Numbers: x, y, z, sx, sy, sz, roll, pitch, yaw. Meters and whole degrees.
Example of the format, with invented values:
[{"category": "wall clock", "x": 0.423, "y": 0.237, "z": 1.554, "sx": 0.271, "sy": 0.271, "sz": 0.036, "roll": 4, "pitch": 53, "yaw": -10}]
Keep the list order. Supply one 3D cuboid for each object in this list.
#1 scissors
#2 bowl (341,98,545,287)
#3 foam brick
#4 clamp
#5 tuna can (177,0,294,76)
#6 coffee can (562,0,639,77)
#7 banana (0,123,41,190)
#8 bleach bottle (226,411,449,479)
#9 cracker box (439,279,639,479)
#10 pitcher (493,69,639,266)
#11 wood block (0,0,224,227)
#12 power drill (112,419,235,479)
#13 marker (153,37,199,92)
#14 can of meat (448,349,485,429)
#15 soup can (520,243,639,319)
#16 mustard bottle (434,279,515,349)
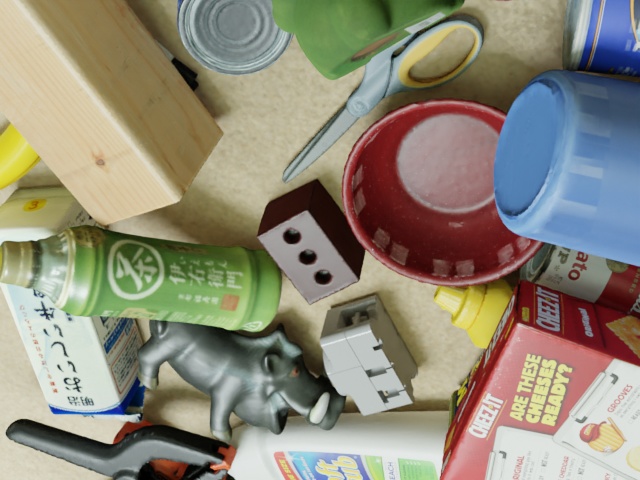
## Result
[{"category": "scissors", "x": 0.026, "y": -0.122, "z": 0.799, "sx": 0.202, "sy": 0.016, "sz": 0.096, "roll": -27, "pitch": 112, "yaw": 26}, {"category": "bowl", "x": 0.099, "y": -0.045, "z": 0.810, "sx": 0.162, "sy": 0.055, "sz": 0.162, "roll": 5, "pitch": 124, "yaw": 8}, {"category": "foam brick", "x": -0.006, "y": 0.001, "z": 0.865, "sx": 0.053, "sy": 0.051, "sz": 0.078, "roll": -27, "pitch": 113, "yaw": 25}, {"category": "clamp", "x": -0.175, "y": 0.230, "z": 0.998, "sx": 0.210, "sy": 0.036, "sz": 0.164, "roll": -8, "pitch": 113, "yaw": 13}, {"category": "tuna can", "x": -0.060, "y": -0.162, "z": 0.768, "sx": 0.086, "sy": 0.034, "sz": 0.086, "roll": -3, "pitch": 128, "yaw": -4}, {"category": "coffee can", "x": 0.234, "y": -0.152, "z": 0.683, "sx": 0.140, "sy": 0.102, "sz": 0.103, "roll": 7, "pitch": 124, "yaw": 7}, {"category": "banana", "x": -0.257, "y": -0.085, "z": 0.874, "sx": 0.069, "sy": 0.037, "sz": 0.198, "roll": 47, "pitch": 120, "yaw": 3}, {"category": "bleach bottle", "x": 0.017, "y": 0.208, "z": 0.990, "sx": 0.251, "sy": 0.068, "sz": 0.102, "roll": -3, "pitch": 122, "yaw": 17}, {"category": "cracker box", "x": 0.215, "y": 0.140, "z": 0.780, "sx": 0.213, "sy": 0.072, "sz": 0.164, "roll": 20, "pitch": 121, "yaw": 1}, {"category": "pitcher", "x": 0.240, "y": -0.033, "z": 0.713, "sx": 0.242, "sy": 0.145, "sz": 0.149, "roll": 10, "pitch": 119, "yaw": -14}, {"category": "wood block", "x": -0.177, "y": -0.121, "z": 0.779, "sx": 0.091, "sy": 0.090, "sz": 0.206, "roll": -15, "pitch": 124, "yaw": 35}, {"category": "power drill", "x": -0.160, "y": 0.280, "z": 1.078, "sx": 0.184, "sy": 0.057, "sz": 0.188, "roll": 38, "pitch": 119, "yaw": -8}, {"category": "marker", "x": -0.141, "y": -0.155, "z": 0.811, "sx": 0.121, "sy": 0.020, "sz": 0.020, "roll": 40, "pitch": 121, "yaw": -14}, {"category": "can of meat", "x": 0.150, "y": 0.135, "z": 0.890, "sx": 0.057, "sy": 0.102, "sz": 0.084, "roll": 23, "pitch": 122, "yaw": -3}, {"category": "soup can", "x": 0.215, "y": 0.025, "z": 0.823, "sx": 0.102, "sy": 0.068, "sz": 0.069, "roll": 23, "pitch": 124, "yaw": -4}, {"category": "mustard bottle", "x": 0.181, "y": 0.077, "z": 0.849, "sx": 0.191, "sy": 0.096, "sz": 0.058, "roll": 23, "pitch": 98, "yaw": -3}]
